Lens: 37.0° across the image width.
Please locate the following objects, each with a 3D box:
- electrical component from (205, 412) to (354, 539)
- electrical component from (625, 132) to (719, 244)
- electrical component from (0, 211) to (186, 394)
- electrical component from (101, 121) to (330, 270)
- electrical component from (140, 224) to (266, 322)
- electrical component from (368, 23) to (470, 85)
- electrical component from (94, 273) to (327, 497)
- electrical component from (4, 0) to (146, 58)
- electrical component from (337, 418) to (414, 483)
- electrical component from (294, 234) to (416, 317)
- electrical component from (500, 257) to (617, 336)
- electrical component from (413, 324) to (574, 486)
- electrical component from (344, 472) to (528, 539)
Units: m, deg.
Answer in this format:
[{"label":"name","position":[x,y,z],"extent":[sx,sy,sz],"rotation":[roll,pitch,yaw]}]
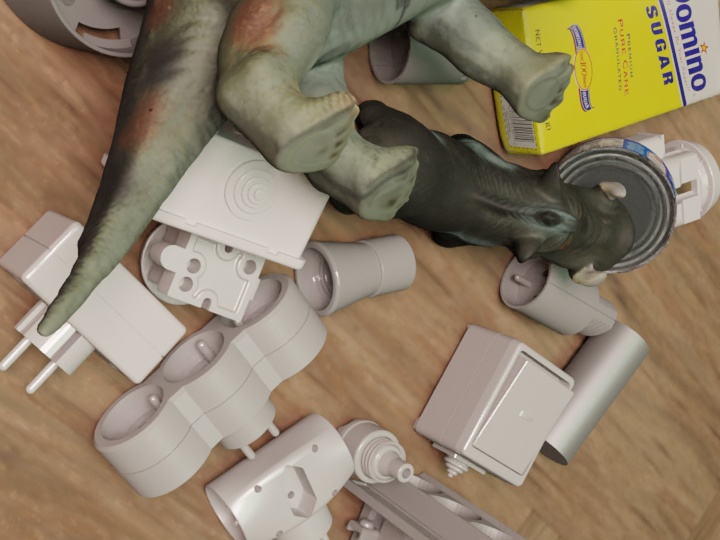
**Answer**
[{"label":"electrical component","position":[-0.040,0.137,0.633],"extent":[0.077,0.043,0.079],"rotation":[-32,116,-24]},{"label":"electrical component","position":[0.211,-0.058,0.747],"extent":[0.057,0.058,0.078],"rotation":[-18,109,-26]},{"label":"electrical component","position":[-0.147,0.027,0.539],"extent":[0.075,0.047,0.083],"rotation":[-49,121,-15]},{"label":"electrical component","position":[-0.071,-0.049,0.543],"extent":[0.100,0.100,0.048],"rotation":[20,101,-34]},{"label":"electrical component","position":[-0.086,-0.002,0.567],"extent":[0.066,0.055,0.048],"rotation":[23,87,-34]},{"label":"electrical component","position":[0.051,-0.131,0.636],"extent":[0.081,0.043,0.043],"rotation":[-6,103,-32]},{"label":"electrical component","position":[-0.071,0.073,0.594],"extent":[0.138,0.052,0.073],"rotation":[-43,119,-18]},{"label":"electrical component","position":[-0.124,-0.154,0.521],"extent":[0.099,0.064,0.099],"rotation":[-20,122,-35]},{"label":"electrical component","position":[0.010,0.113,0.650],"extent":[0.035,0.061,0.035],"rotation":[-7,104,-32]},{"label":"electrical component","position":[0.000,0.000,0.633],"extent":[0.065,0.044,0.044],"rotation":[-12,106,-36]},{"label":"electrical component","position":[0.138,0.020,0.724],"extent":[0.081,0.043,0.043],"rotation":[27,85,-34]},{"label":"electrical component","position":[0.086,0.094,0.695],"extent":[0.062,0.061,0.096],"rotation":[34,81,-33]},{"label":"electrical component","position":[0.046,0.169,0.649],"extent":[0.079,0.121,0.063],"rotation":[21,91,-34]}]
